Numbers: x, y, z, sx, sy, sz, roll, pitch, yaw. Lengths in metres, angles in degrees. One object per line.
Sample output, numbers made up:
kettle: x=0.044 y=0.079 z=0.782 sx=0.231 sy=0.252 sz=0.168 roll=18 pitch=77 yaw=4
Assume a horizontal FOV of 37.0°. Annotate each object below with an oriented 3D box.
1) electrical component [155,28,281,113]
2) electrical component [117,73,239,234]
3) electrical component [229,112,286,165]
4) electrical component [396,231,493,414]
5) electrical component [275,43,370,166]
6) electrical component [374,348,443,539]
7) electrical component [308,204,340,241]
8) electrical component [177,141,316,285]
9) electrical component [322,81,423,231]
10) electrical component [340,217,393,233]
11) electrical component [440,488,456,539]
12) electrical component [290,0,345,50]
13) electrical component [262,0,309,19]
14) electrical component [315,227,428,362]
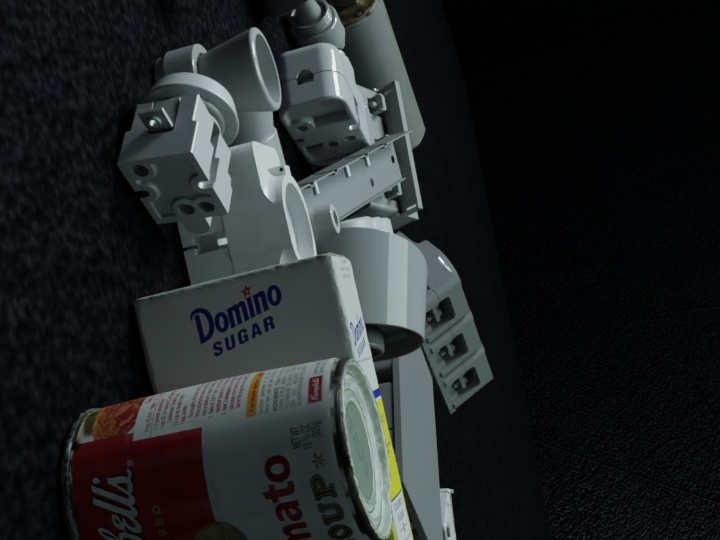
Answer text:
electrical component: x=-0.075 y=-0.099 z=0.569 sx=0.045 sy=0.055 sz=0.045 roll=-13 pitch=90 yaw=-79
electrical component: x=-0.083 y=-0.059 z=0.506 sx=0.066 sy=0.048 sz=0.055 roll=65 pitch=23 yaw=-50
electrical component: x=-0.067 y=-0.082 z=0.631 sx=0.044 sy=0.044 sz=0.065 roll=-84 pitch=163 yaw=-60
electrical component: x=0.063 y=0.046 z=0.980 sx=0.089 sy=0.062 sz=0.150 roll=41 pitch=-18 yaw=43
electrical component: x=-0.030 y=-0.131 z=0.842 sx=0.095 sy=0.054 sz=0.059 roll=55 pitch=24 yaw=-63
electrical component: x=0.013 y=0.112 z=0.749 sx=0.186 sy=0.060 sz=0.105 roll=-90 pitch=163 yaw=-51
electrical component: x=-0.043 y=-0.022 z=0.618 sx=0.048 sy=0.062 sz=0.048 roll=-13 pitch=90 yaw=-79
electrical component: x=-0.057 y=-0.017 z=0.557 sx=0.050 sy=0.056 sz=0.089 roll=-5 pitch=82 yaw=-79
electrical component: x=0.004 y=-0.097 z=0.930 sx=0.063 sy=0.079 sz=0.121 roll=12 pitch=61 yaw=-46
electrical component: x=0.000 y=0.000 z=0.840 sx=0.138 sy=0.052 sz=0.073 roll=-12 pitch=88 yaw=-79
electrical component: x=0.041 y=0.217 z=0.790 sx=0.061 sy=0.061 sz=0.096 roll=-64 pitch=147 yaw=-73
electrical component: x=-0.040 y=-0.211 z=0.916 sx=0.062 sy=0.043 sz=0.043 roll=59 pitch=21 yaw=-55
electrical component: x=-0.039 y=-0.243 z=0.823 sx=0.099 sy=0.099 sz=0.064 roll=-88 pitch=155 yaw=-55
electrical component: x=-0.006 y=0.021 z=0.668 sx=0.099 sy=0.099 sz=0.064 roll=52 pitch=33 yaw=-66
